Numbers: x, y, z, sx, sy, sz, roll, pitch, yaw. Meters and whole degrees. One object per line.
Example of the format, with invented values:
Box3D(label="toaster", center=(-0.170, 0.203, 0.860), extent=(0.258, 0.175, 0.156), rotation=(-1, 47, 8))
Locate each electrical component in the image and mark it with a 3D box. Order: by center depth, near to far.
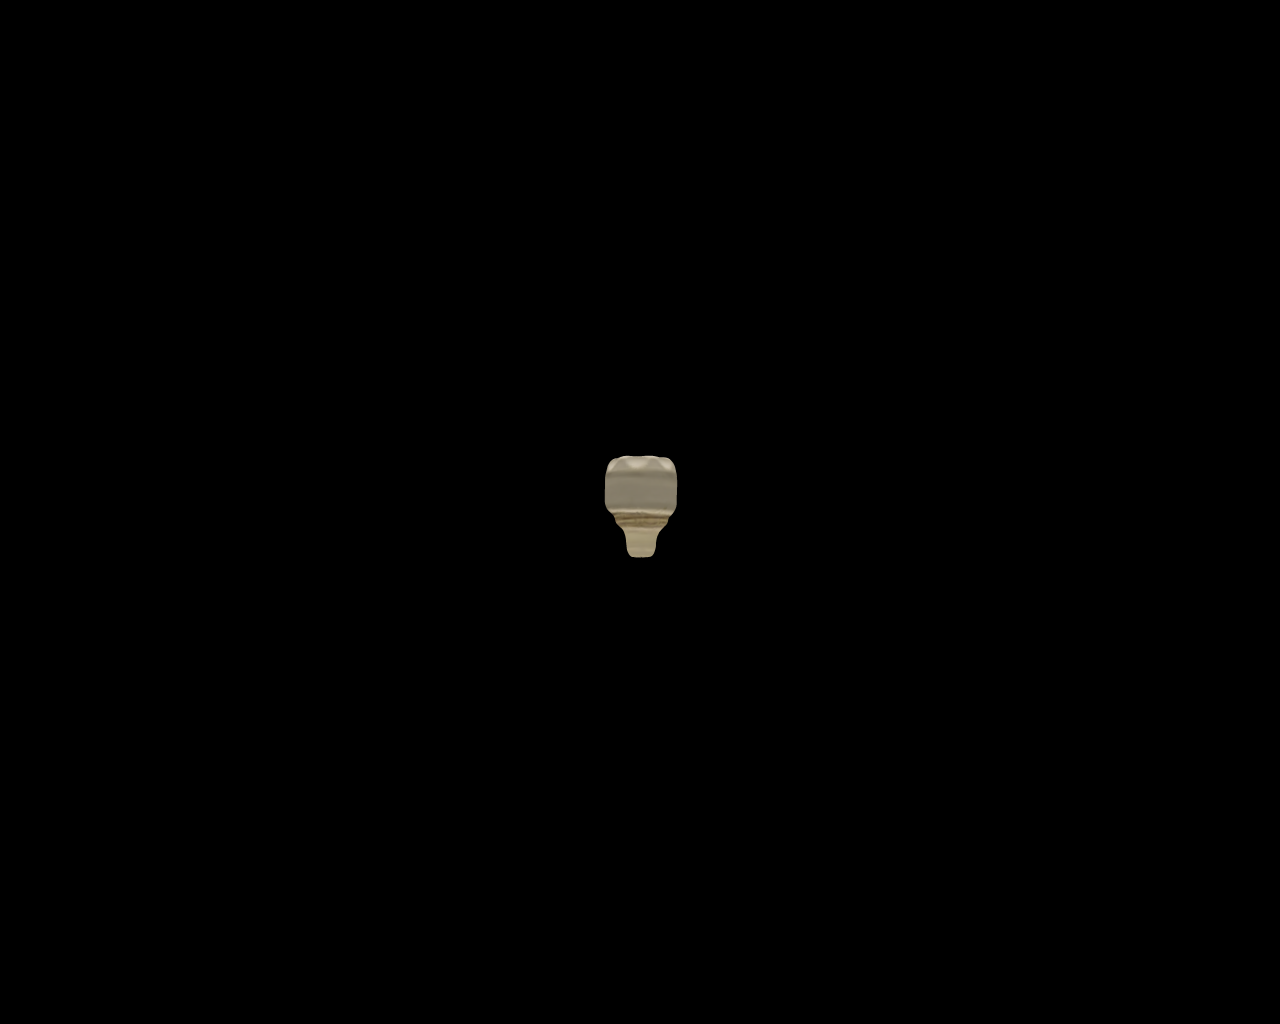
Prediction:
Box3D(label="electrical component", center=(0.001, -0.003, 0.650), extent=(0.043, 0.062, 0.043), rotation=(0, -4, 0))
